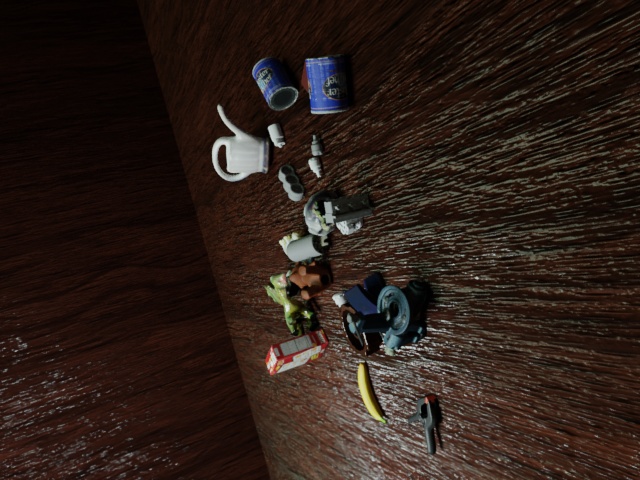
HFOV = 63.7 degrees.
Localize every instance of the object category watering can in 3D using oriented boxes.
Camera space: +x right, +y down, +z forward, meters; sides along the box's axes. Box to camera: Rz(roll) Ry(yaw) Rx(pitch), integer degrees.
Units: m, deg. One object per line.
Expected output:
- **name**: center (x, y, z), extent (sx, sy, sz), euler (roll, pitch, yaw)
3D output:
- **watering can**: center (-0.290, -0.354, 1.932), extent (0.339, 0.224, 0.106), euler (101, 162, -45)

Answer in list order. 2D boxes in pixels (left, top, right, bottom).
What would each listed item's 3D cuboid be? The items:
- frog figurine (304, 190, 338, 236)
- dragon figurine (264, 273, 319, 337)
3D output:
- **frog figurine**: center (0.005, -0.079, 1.578), extent (0.158, 0.122, 0.139), euler (145, 140, -74)
- **dragon figurine**: center (-0.126, 0.256, 1.985), extent (0.246, 0.123, 0.401), euler (48, 156, 26)
